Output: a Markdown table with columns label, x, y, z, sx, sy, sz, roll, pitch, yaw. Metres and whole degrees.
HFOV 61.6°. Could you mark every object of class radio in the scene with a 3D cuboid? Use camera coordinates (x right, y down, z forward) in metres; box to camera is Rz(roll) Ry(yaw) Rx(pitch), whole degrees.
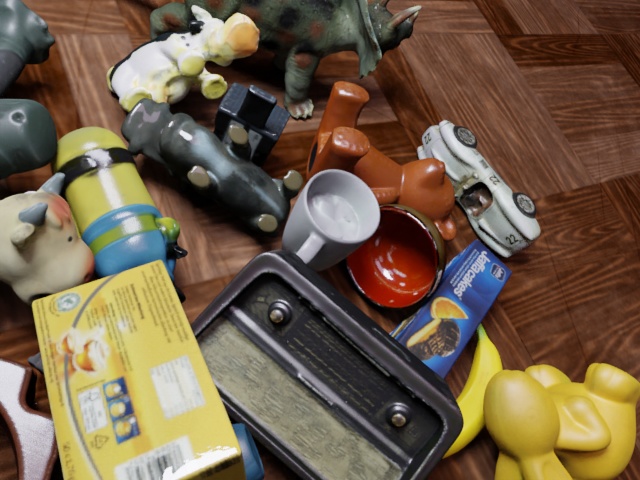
| label | x | y | z | sx | sy | sz | roll | pitch | yaw |
| --- | --- | --- | --- | --- | --- | --- | --- | --- | --- |
| radio | 0.001 | 0.119 | 0.464 | 0.229 | 0.073 | 0.131 | 40 | 94 | 0 |

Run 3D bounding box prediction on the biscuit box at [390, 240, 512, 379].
| label | x | y | z | sx | sy | sz | roll | pitch | yaw |
| --- | --- | --- | --- | --- | --- | --- | --- | --- | --- |
| biscuit box | 0.137 | 0.084 | 0.594 | 0.063 | 0.059 | 0.203 | 44 | 53 | 4 |

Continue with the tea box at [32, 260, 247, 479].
| label | x | y | z | sx | sy | sz | roll | pitch | yaw |
| --- | --- | --- | --- | --- | --- | --- | --- | --- | --- |
| tea box | -0.124 | 0.103 | 0.362 | 0.098 | 0.068 | 0.170 | -18 | 48 | -19 |

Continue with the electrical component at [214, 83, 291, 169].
| label | x | y | z | sx | sy | sz | roll | pitch | yaw |
| --- | --- | --- | --- | --- | --- | --- | --- | --- | --- |
| electrical component | -0.075 | -0.132 | 0.585 | 0.075 | 0.119 | 0.048 | 25 | 55 | -7 |

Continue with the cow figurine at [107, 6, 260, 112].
| label | x | y | z | sx | sy | sz | roll | pitch | yaw |
| --- | --- | --- | --- | --- | --- | --- | --- | --- | --- |
| cow figurine | -0.149 | -0.195 | 0.584 | 0.167 | 0.068 | 0.098 | -36 | 58 | -4 |

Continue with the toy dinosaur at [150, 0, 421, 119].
| label | x | y | z | sx | sy | sz | roll | pitch | yaw |
| --- | --- | --- | --- | --- | --- | --- | --- | --- | --- |
| toy dinosaur | -0.073 | -0.277 | 0.627 | 0.405 | 0.192 | 0.131 | 18 | 54 | -16 |

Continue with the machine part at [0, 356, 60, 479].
| label | x | y | z | sx | sy | sz | roll | pitch | yaw |
| --- | --- | --- | --- | --- | --- | --- | --- | --- | --- |
| machine part | -0.280 | 0.169 | 0.333 | 0.201 | 0.087 | 0.201 | 14 | 56 | -16 |

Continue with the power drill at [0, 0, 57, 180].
| label | x | y | z | sx | sy | sz | roll | pitch | yaw |
| --- | --- | --- | --- | --- | --- | --- | --- | --- | --- |
| power drill | -0.338 | -0.128 | 0.468 | 0.232 | 0.085 | 0.207 | 0 | 49 | 2 |

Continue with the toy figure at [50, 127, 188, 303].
| label | x | y | z | sx | sy | sz | roll | pitch | yaw |
| --- | --- | --- | --- | --- | --- | --- | --- | --- | --- |
| toy figure | -0.181 | -0.020 | 0.488 | 0.082 | 0.089 | 0.180 | -15 | 66 | -37 |

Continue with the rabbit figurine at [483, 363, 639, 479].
| label | x | y | z | sx | sy | sz | roll | pitch | yaw |
| --- | --- | --- | --- | --- | --- | --- | --- | --- | --- |
| rabbit figurine | 0.221 | 0.189 | 0.539 | 0.173 | 0.122 | 0.162 | 27 | 74 | -33 |

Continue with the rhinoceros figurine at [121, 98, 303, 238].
| label | x | y | z | sx | sy | sz | roll | pitch | yaw |
| --- | --- | --- | --- | --- | --- | --- | --- | --- | --- |
| rhinoceros figurine | -0.107 | -0.075 | 0.546 | 0.190 | 0.112 | 0.073 | 34 | 81 | -20 |

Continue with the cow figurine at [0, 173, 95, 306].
| label | x | y | z | sx | sy | sz | roll | pitch | yaw |
| --- | --- | --- | --- | --- | --- | --- | --- | --- | --- |
| cow figurine | -0.270 | -0.002 | 0.403 | 0.195 | 0.127 | 0.086 | 17 | 25 | -17 |

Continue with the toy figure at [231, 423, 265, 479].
| label | x | y | z | sx | sy | sz | roll | pitch | yaw |
| --- | --- | --- | --- | --- | --- | --- | --- | --- | --- |
| toy figure | -0.117 | 0.185 | 0.385 | 0.154 | 0.064 | 0.057 | -25 | 92 | -8 |

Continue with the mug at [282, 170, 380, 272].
| label | x | y | z | sx | sy | sz | roll | pitch | yaw |
| --- | --- | --- | --- | --- | --- | --- | --- | --- | --- |
| mug | -0.001 | -0.002 | 0.550 | 0.081 | 0.107 | 0.109 | 32 | 57 | -5 |

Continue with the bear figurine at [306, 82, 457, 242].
| label | x | y | z | sx | sy | sz | roll | pitch | yaw |
| --- | --- | --- | --- | --- | --- | --- | --- | --- | --- |
| bear figurine | 0.087 | -0.080 | 0.628 | 0.196 | 0.132 | 0.120 | 15 | 51 | -10 |

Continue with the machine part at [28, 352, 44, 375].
| label | x | y | z | sx | sy | sz | roll | pitch | yaw |
| --- | --- | --- | --- | --- | --- | --- | --- | --- | --- |
| machine part | -0.159 | 0.118 | 0.443 | 0.139 | 0.039 | 0.084 | 39 | 34 | -1 |

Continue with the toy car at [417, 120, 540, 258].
| label | x | y | z | sx | sy | sz | roll | pitch | yaw |
| --- | --- | --- | --- | --- | --- | --- | --- | --- | --- |
| toy car | 0.205 | -0.069 | 0.707 | 0.056 | 0.073 | 0.202 | -32 | 78 | -36 |
